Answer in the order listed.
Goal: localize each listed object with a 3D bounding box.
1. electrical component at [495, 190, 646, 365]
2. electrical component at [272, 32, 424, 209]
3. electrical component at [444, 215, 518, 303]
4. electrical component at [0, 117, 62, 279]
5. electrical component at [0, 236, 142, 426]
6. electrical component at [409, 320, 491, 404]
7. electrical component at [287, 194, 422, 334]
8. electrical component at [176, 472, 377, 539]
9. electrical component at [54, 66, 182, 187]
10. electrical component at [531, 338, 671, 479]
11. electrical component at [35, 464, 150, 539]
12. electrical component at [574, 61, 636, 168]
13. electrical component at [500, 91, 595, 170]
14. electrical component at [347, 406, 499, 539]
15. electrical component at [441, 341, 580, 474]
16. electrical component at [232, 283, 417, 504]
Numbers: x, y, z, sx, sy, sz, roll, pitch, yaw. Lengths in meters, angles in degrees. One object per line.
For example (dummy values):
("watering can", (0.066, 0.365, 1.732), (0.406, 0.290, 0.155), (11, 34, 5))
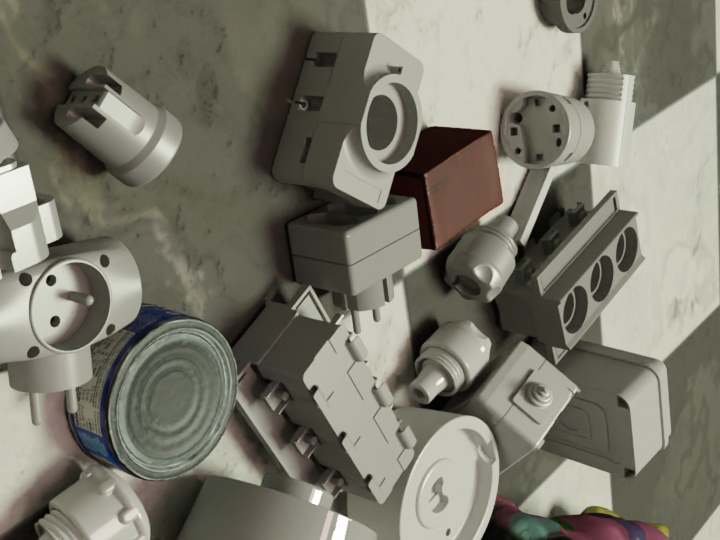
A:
("electrical component", (0.159, 0.002, 0.817), (0.121, 0.063, 0.078), (-42, 128, -36))
("electrical component", (-0.003, -0.085, 0.610), (0.050, 0.056, 0.089), (23, 81, -50))
("electrical component", (0.089, -0.011, 0.747), (0.062, 0.043, 0.043), (-54, 135, -28))
("electrical component", (-0.163, -0.028, 0.433), (0.078, 0.058, 0.057), (-31, 124, -42))
("electrical component", (-0.140, 0.030, 0.483), (0.077, 0.044, 0.079), (-17, 111, -47))
("electrical component", (0.058, 0.065, 0.729), (0.062, 0.043, 0.043), (-42, 128, -35))
("electrical component", (0.000, 0.000, 0.641), (0.066, 0.047, 0.076), (-29, 120, -43))
("electrical component", (-0.043, 0.145, 0.582), (0.108, 0.108, 0.060), (40, 62, -47))
("electrical component", (-0.112, -0.067, 0.499), (0.046, 0.040, 0.040), (40, 68, -40))
("electrical component", (0.175, 0.100, 0.822), (0.057, 0.113, 0.078), (-33, 123, -37))
("electrical component", (-0.135, 0.127, 0.514), (0.062, 0.048, 0.048), (-35, 124, -32))
("electrical component", (0.194, -0.123, 0.845), (0.043, 0.043, 0.081), (-4, 102, -50))
("electrical component", (0.137, -0.101, 0.775), (0.047, 0.055, 0.055), (-9, 105, -53))
("electrical component", (0.037, 0.142, 0.708), (0.108, 0.060, 0.108), (-15, 110, -48))
("electrical component", (0.101, 0.094, 0.746), (0.061, 0.061, 0.096), (-47, 174, -32))
("electrical component", (-0.019, 0.080, 0.625), (0.078, 0.063, 0.121), (-53, 134, -29))
